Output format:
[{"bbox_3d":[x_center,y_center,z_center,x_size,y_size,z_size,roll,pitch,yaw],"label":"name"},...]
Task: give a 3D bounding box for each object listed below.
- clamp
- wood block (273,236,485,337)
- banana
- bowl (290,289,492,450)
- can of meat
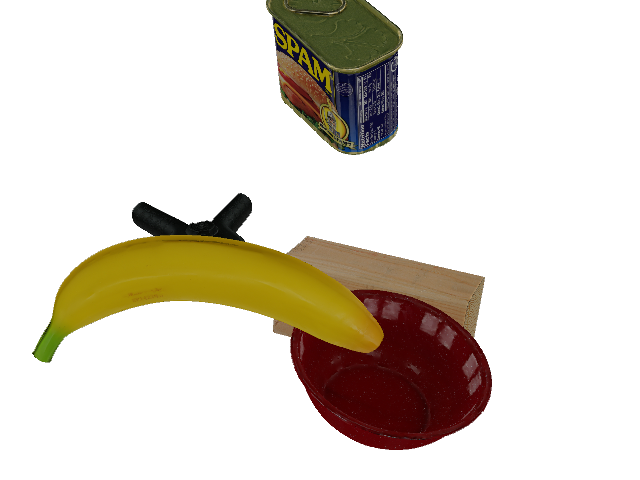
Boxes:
[{"bbox_3d":[-0.105,-0.003,1.024,0.120,0.039,0.172,-15,33,-17],"label":"clamp"},{"bbox_3d":[0.062,0.070,1.158,0.206,0.091,0.090,13,22,17],"label":"wood block"},{"bbox_3d":[-0.062,0.030,0.602,0.197,0.070,0.037,-1,20,-3],"label":"banana"},{"bbox_3d":[0.051,0.112,0.845,0.162,0.055,0.162,9,37,-7],"label":"bowl"},{"bbox_3d":[0.010,-0.119,0.729,0.057,0.084,0.102,-30,54,-19],"label":"can of meat"}]
